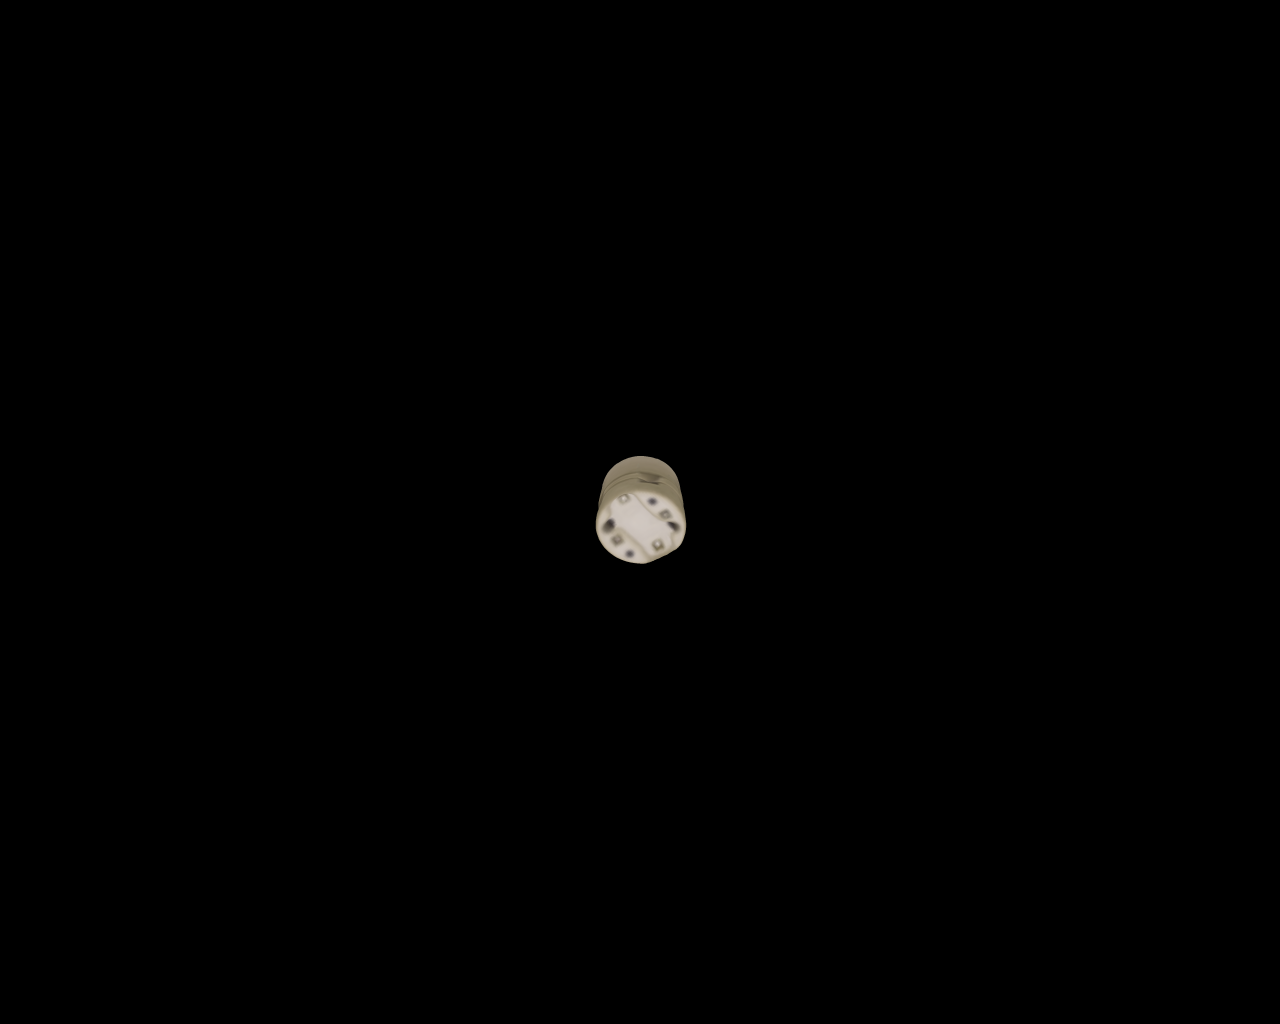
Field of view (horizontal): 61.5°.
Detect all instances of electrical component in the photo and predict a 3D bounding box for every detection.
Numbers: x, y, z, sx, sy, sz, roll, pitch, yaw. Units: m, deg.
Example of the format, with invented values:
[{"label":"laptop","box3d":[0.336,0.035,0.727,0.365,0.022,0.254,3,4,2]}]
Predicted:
[{"label":"electrical component","box3d":[0.001,-0.003,0.650,0.055,0.055,0.047,0,32,0]}]
